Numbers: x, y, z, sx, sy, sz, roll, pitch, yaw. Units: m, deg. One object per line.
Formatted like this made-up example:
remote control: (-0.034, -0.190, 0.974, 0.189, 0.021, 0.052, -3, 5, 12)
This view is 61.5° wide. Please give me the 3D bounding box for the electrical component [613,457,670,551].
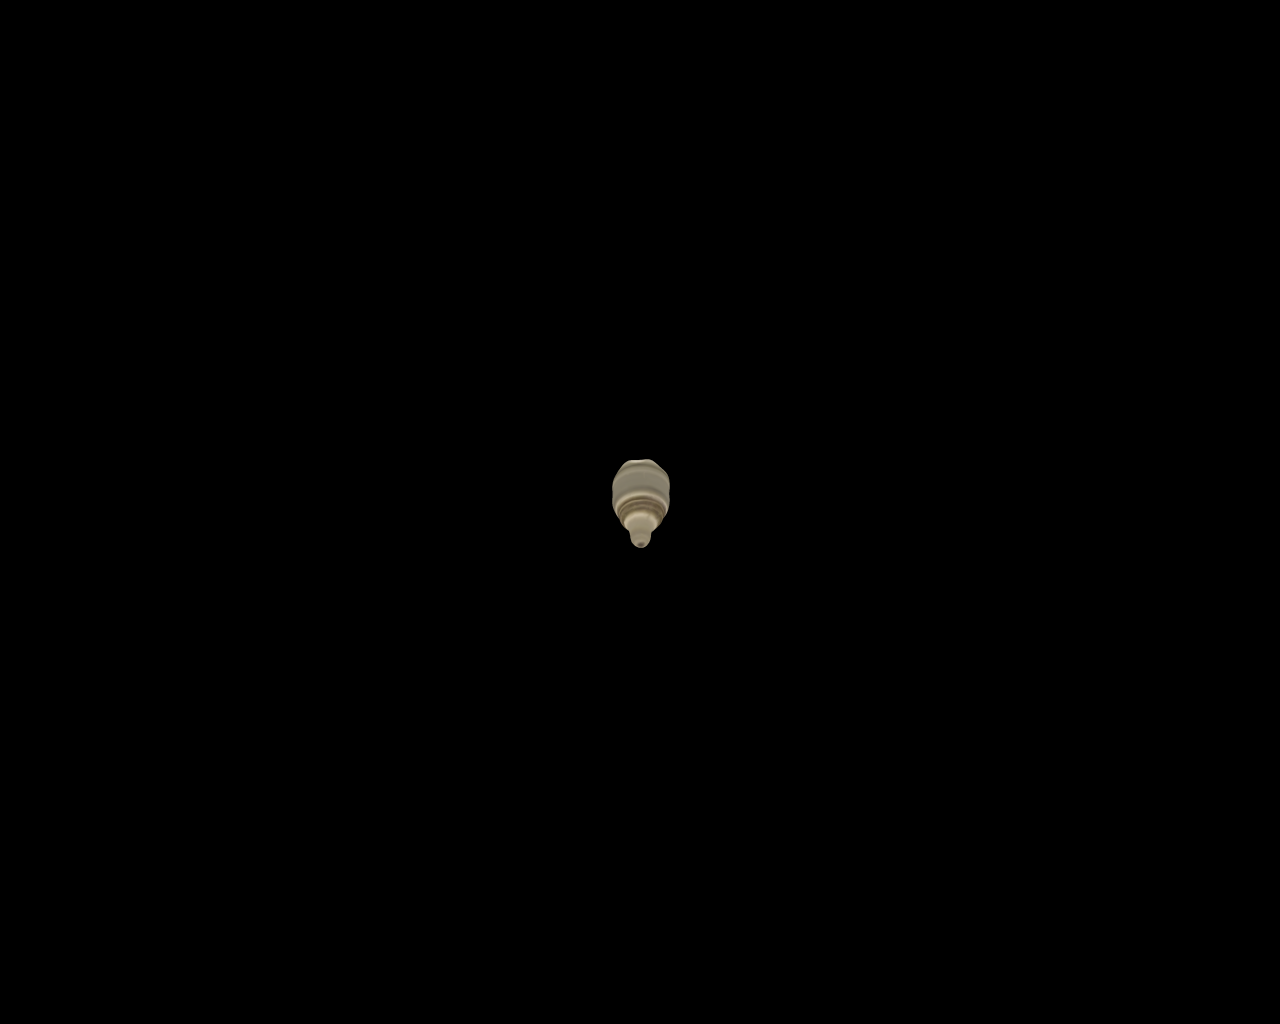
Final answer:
electrical component: (0.001, -0.003, 0.650, 0.035, 0.061, 0.035, 0, -43, 0)
